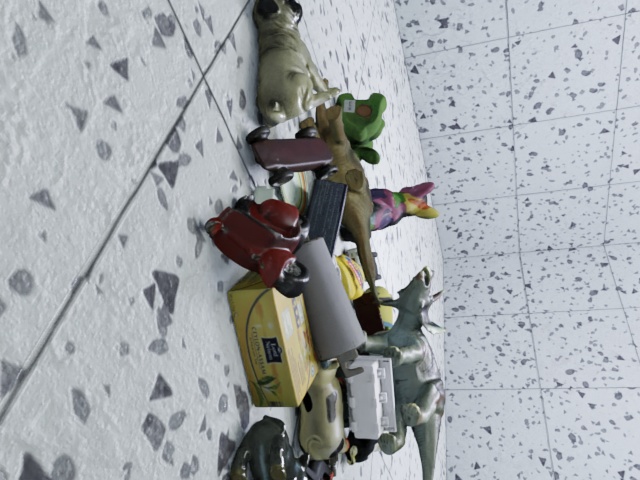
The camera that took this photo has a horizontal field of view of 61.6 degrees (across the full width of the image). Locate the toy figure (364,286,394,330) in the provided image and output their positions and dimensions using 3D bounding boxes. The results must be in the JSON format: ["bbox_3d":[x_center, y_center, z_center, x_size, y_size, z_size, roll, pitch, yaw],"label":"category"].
[{"bbox_3d":[0.146,0.202,1.337,0.089,0.082,0.180,57,34,-59],"label":"toy figure"}]

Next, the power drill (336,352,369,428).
[{"bbox_3d":[0.058,0.255,1.036,0.207,0.086,0.231,-66,144,-54],"label":"power drill"}]

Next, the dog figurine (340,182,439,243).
[{"bbox_3d":[0.162,-0.071,1.249,0.191,0.219,0.108,-50,129,-67],"label":"dog figurine"}]

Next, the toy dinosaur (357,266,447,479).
[{"bbox_3d":[0.174,0.253,0.979,0.192,0.131,0.404,-8,88,-44],"label":"toy dinosaur"}]

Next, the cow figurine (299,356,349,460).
[{"bbox_3d":[-0.002,0.249,0.859,0.127,0.086,0.195,44,43,-73],"label":"cow figurine"}]

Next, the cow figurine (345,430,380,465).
[{"bbox_3d":[0.100,0.370,1.064,0.098,0.068,0.167,-22,140,-49],"label":"cow figurine"}]

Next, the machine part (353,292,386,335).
[{"bbox_3d":[0.116,0.203,1.210,0.179,0.056,0.179,-25,101,-90],"label":"machine part"}]

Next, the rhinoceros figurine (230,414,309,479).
[{"bbox_3d":[-0.054,0.312,0.700,0.112,0.073,0.190,-87,161,-59],"label":"rhinoceros figurine"}]

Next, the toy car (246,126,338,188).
[{"bbox_3d":[-0.044,-0.129,0.831,0.202,0.053,0.089,-22,84,-58],"label":"toy car"}]

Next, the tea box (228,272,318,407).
[{"bbox_3d":[-0.060,0.128,0.727,0.098,0.068,0.169,-42,124,-67],"label":"tea box"}]

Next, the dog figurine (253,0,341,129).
[{"bbox_3d":[-0.068,-0.282,0.827,0.190,0.121,0.172,63,20,-16],"label":"dog figurine"}]

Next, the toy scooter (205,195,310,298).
[{"bbox_3d":[-0.079,-0.009,0.680,0.135,0.075,0.184,29,23,-17],"label":"toy scooter"}]

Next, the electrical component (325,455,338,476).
[{"bbox_3d":[0.016,0.377,0.965,0.063,0.021,0.094,38,48,-67],"label":"electrical component"}]

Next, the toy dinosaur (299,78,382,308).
[{"bbox_3d":[0.055,-0.096,1.070,0.198,0.105,0.471,20,59,-72],"label":"toy dinosaur"}]

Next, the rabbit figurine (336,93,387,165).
[{"bbox_3d":[0.108,-0.252,1.311,0.170,0.121,0.159,81,4,-64],"label":"rabbit figurine"}]

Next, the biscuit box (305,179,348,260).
[{"bbox_3d":[-0.002,-0.003,0.904,0.059,0.063,0.203,95,7,-61],"label":"biscuit box"}]

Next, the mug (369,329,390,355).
[{"bbox_3d":[0.146,0.234,1.084,0.109,0.081,0.107,-17,92,-53],"label":"mug"}]

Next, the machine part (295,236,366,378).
[{"bbox_3d":[0.001,0.086,0.791,0.243,0.079,0.079,68,17,4],"label":"machine part"}]

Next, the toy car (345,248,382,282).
[{"bbox_3d":[0.106,0.061,1.300,0.201,0.056,0.073,24,56,-71],"label":"toy car"}]
